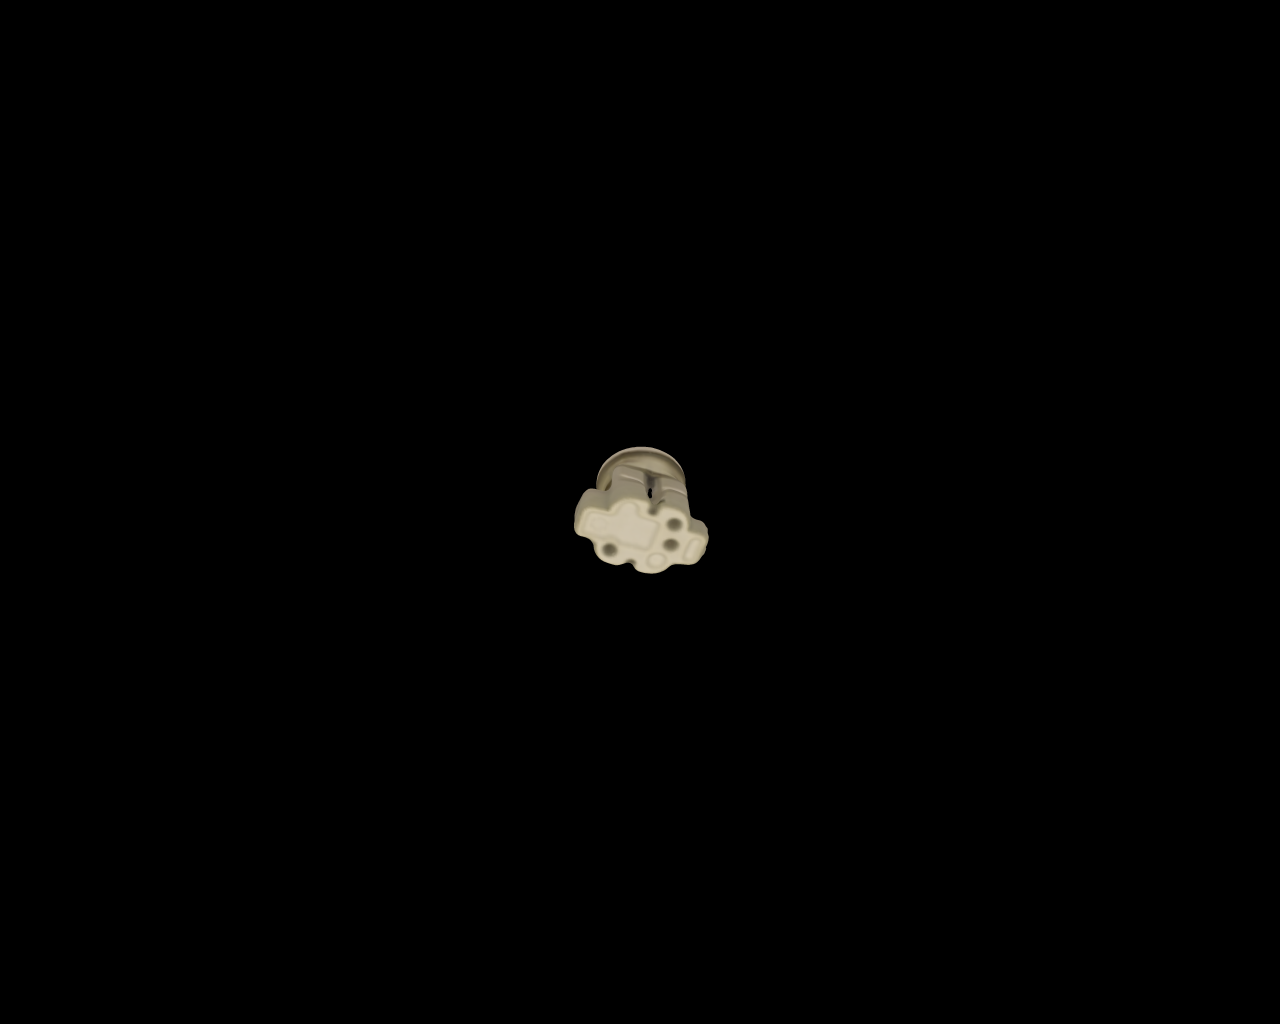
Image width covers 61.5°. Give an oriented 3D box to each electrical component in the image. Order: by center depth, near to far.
[{"bbox_3d":[0.001,-0.003,0.650,0.078,0.057,0.057,15,36,-11],"label":"electrical component"}]
